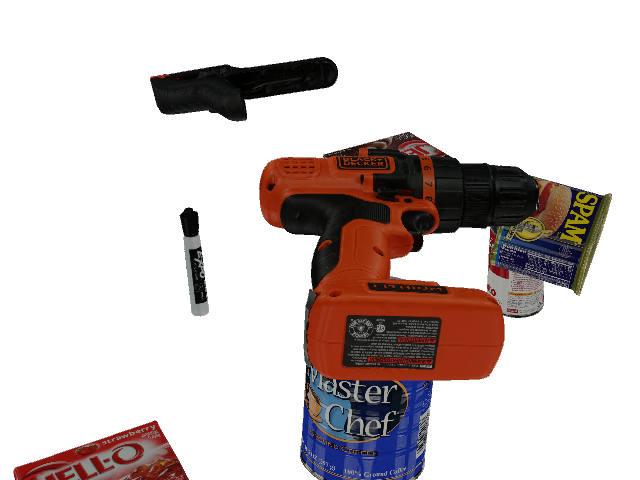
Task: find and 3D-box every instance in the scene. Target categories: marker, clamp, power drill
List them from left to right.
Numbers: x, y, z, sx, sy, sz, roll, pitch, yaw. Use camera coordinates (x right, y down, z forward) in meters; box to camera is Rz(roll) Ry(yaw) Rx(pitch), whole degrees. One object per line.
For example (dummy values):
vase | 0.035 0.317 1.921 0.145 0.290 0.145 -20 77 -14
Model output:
marker | -0.131 0.022 1.113 0.020 0.121 0.020 -3 26 1
clamp | -0.071 -0.127 0.880 0.120 0.039 0.172 -17 21 -36
power drill | 0.056 0.007 0.641 0.184 0.057 0.187 -1 31 -3

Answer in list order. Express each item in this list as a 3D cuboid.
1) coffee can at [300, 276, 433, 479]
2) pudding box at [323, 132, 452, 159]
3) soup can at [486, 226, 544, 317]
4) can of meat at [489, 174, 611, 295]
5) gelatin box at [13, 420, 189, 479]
coffee can | 0.038 0.110 0.839 0.103 0.140 0.103 3 23 -1
pudding box | 0.073 -0.073 1.121 0.113 0.039 0.090 -19 32 -23
soup can | 0.225 0.028 1.215 0.068 0.102 0.068 -2 29 1
can of meat | 0.208 -0.009 0.966 0.084 0.057 0.102 17 47 17
gelatin box | -0.122 0.144 0.604 0.089 0.030 0.073 -16 28 -20
